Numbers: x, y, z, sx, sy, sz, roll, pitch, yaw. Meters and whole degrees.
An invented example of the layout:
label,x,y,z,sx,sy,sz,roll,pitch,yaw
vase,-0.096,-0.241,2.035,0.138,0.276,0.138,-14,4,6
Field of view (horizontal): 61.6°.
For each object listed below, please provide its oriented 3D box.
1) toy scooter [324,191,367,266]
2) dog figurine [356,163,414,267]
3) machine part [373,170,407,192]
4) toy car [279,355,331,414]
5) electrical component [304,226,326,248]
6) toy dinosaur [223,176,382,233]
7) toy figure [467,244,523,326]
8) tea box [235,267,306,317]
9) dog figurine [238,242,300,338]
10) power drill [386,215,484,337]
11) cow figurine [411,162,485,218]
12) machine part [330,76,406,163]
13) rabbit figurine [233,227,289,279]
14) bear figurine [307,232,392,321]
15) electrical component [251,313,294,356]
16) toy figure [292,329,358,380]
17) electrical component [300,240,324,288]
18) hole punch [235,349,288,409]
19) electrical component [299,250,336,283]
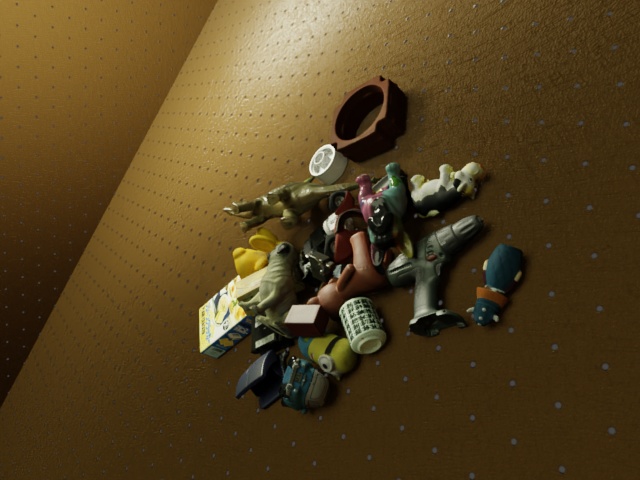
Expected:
label,x,y,z,sx,sy,sz,roll,pitch,yaw
toy scooter,0.082,-0.024,1.289,0.075,0.135,0.183,98,179,-85
dog figurine,0.149,-0.040,1.159,0.109,0.191,0.219,-14,60,16
machine part,0.152,-0.125,1.323,0.139,0.039,0.084,-44,34,22
toy car,-0.028,0.317,1.174,0.103,0.161,0.109,15,64,7
electrical component,-0.003,-0.004,1.434,0.094,0.021,0.063,-43,39,22
toy dinosaur,-0.070,-0.109,1.444,0.472,0.105,0.198,-4,22,32
toy figure,0.320,0.084,0.972,0.064,0.057,0.154,18,86,59
tea box,-0.130,0.118,1.391,0.170,0.068,0.098,-27,22,2
dog figurine,-0.079,0.120,1.297,0.121,0.172,0.190,12,61,50
power drill,0.233,0.074,1.061,0.232,0.086,0.207,-29,50,36
cow figurine,0.272,-0.105,1.144,0.167,0.068,0.098,-17,60,47
machine part,0.130,-0.321,1.441,0.202,0.087,0.201,-18,53,40
rabbit figurine,-0.140,0.047,1.474,0.173,0.162,0.122,-16,17,17
bear figurine,0.066,0.093,1.215,0.196,0.120,0.132,-37,39,36
electrical component,-0.122,0.223,1.391,0.115,0.058,0.134,-28,47,33
toy figure,0.010,0.240,1.208,0.089,0.082,0.180,-59,33,-5
electrical component,-0.015,0.055,1.380,0.075,0.047,0.119,-48,28,21
hole punch,-0.146,0.335,1.321,0.142,0.092,0.116,-46,35,24
electrical component,-0.008,0.061,1.266,0.102,0.045,0.078,29,133,42
